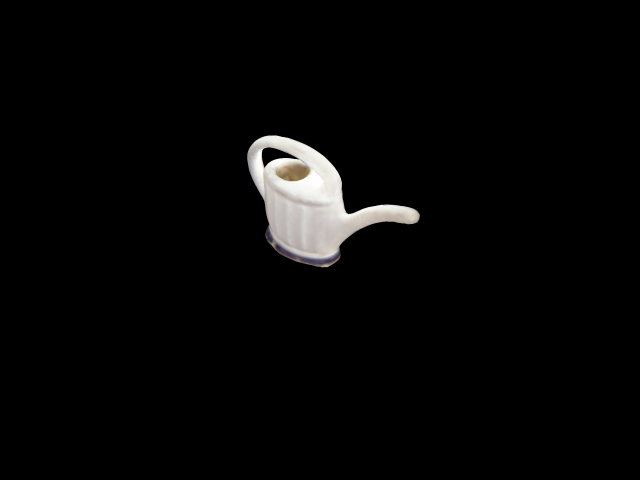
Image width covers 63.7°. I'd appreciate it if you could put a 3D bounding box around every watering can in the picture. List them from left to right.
[{"bbox_3d":[0.003,-0.043,0.850,0.351,0.219,0.105,32,51,31],"label":"watering can"}]
